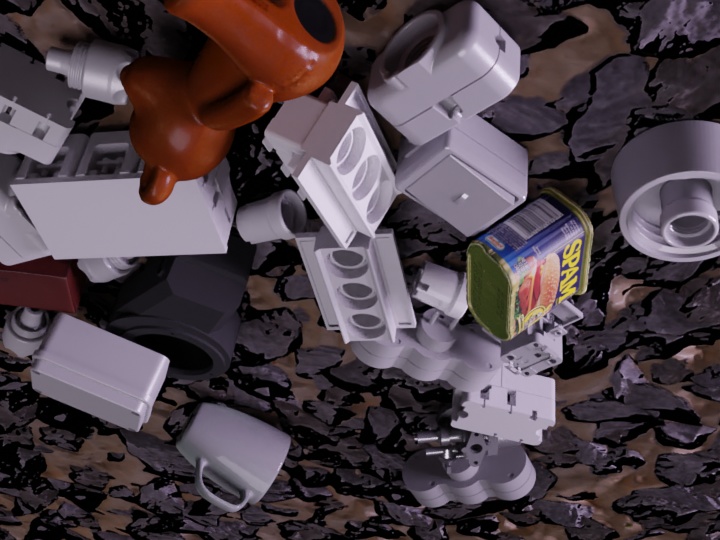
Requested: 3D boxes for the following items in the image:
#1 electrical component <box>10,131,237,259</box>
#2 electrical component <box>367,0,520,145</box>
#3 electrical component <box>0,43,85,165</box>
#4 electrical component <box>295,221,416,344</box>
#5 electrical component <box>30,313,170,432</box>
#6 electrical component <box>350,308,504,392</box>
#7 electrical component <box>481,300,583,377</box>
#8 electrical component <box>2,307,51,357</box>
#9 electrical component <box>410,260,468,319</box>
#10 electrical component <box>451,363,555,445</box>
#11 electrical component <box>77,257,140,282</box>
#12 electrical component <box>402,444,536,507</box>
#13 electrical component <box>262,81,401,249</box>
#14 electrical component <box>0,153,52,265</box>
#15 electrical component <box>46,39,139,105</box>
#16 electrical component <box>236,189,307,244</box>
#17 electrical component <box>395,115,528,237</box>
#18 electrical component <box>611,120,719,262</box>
[{"bbox_3d":[-0.183,-0.063,0.857,0.150,0.061,0.089,-2,139,12],"label":"electrical component"},{"bbox_3d":[0.053,-0.136,0.732,0.095,0.053,0.059,-27,129,35],"label":"electrical component"},{"bbox_3d":[-0.260,-0.125,0.804,0.089,0.050,0.056,26,137,-21],"label":"electrical component"},{"bbox_3d":[0.000,0.000,0.899,0.079,0.063,0.121,-2,140,12],"label":"electrical component"},{"bbox_3d":[-0.238,0.095,0.981,0.113,0.057,0.078,23,154,-4],"label":"electrical component"},{"bbox_3d":[0.067,0.059,0.968,0.138,0.052,0.073,16,140,-9],"label":"electrical component"},{"bbox_3d":[0.150,0.055,0.939,0.042,0.063,0.081,36,134,-28],"label":"electrical component"},{"bbox_3d":[-0.319,0.053,1.034,0.043,0.043,0.062,20,138,-14],"label":"electrical component"},{"bbox_3d":[0.071,0.016,0.926,0.046,0.040,0.040,22,139,-6],"label":"electrical component"},{"bbox_3d":[0.137,0.123,1.030,0.089,0.055,0.050,14,140,-6],"label":"electrical component"},{"bbox_3d":[-0.211,-0.016,0.933,0.062,0.043,0.043,-19,134,27],"label":"electrical component"},{"bbox_3d":[0.110,0.208,1.140,0.138,0.052,0.073,-10,137,21],"label":"electrical component"},{"bbox_3d":[-0.019,-0.077,0.783,0.063,0.078,0.121,26,167,24],"label":"electrical component"},{"bbox_3d":[-0.290,-0.053,0.893,0.059,0.053,0.095,-12,137,23],"label":"electrical component"},{"bbox_3d":[-0.193,-0.145,0.774,0.062,0.043,0.043,13,140,-4],"label":"electrical component"},{"bbox_3d":[-0.073,-0.042,0.881,0.046,0.040,0.040,-12,137,31],"label":"electrical component"},{"bbox_3d":[0.070,-0.076,0.797,0.096,0.061,0.062,30,136,-24],"label":"electrical component"},{"bbox_3d":[0.242,-0.051,0.797,0.108,0.060,0.108,5,141,4],"label":"electrical component"}]
